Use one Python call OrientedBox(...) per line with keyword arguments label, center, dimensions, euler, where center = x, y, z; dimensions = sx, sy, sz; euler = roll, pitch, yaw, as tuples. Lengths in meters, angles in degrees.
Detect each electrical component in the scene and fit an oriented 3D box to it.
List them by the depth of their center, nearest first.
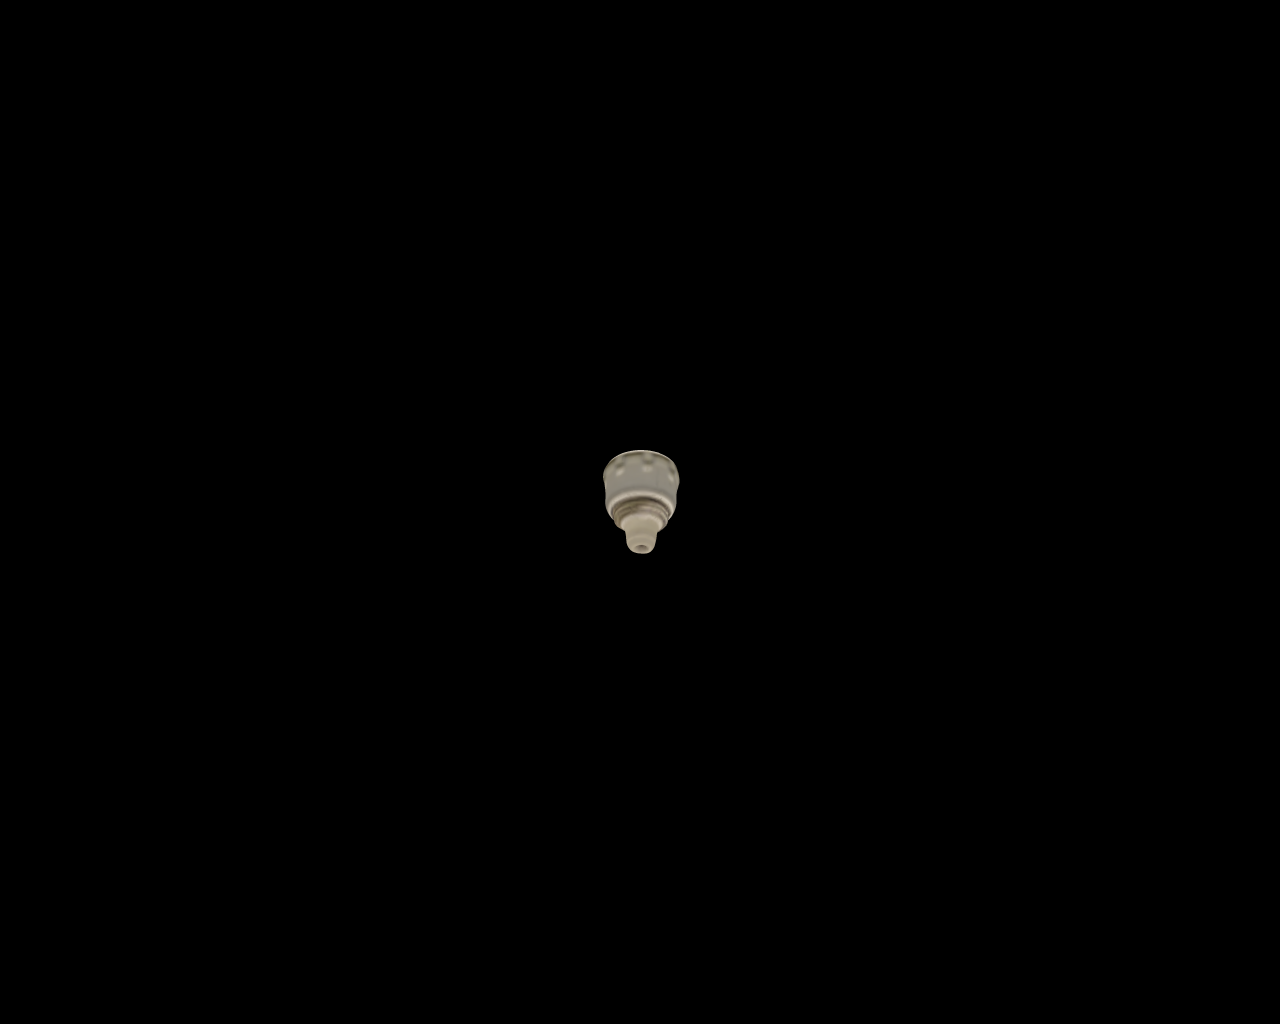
OrientedBox(label="electrical component", center=(0.001, -0.003, 0.650), dimensions=(0.048, 0.062, 0.048), euler=(0, -34, 0))
